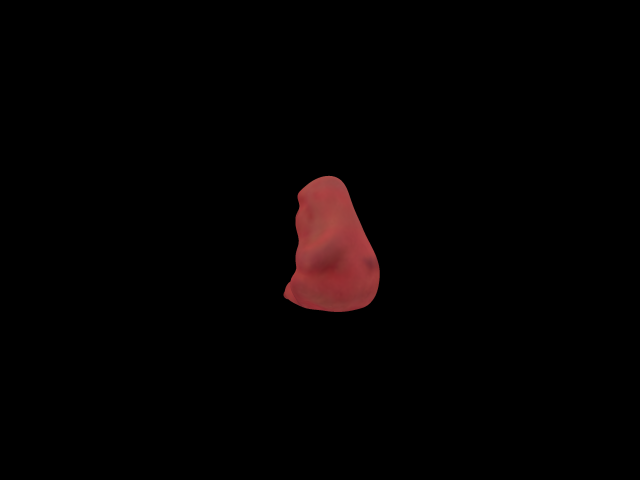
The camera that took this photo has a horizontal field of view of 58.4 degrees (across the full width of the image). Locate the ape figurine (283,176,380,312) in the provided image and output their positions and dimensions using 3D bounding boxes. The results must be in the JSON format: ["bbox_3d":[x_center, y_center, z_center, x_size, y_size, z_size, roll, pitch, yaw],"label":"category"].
[{"bbox_3d":[0.004,0.001,0.400,0.076,0.092,0.078,3,7,22],"label":"ape figurine"}]
